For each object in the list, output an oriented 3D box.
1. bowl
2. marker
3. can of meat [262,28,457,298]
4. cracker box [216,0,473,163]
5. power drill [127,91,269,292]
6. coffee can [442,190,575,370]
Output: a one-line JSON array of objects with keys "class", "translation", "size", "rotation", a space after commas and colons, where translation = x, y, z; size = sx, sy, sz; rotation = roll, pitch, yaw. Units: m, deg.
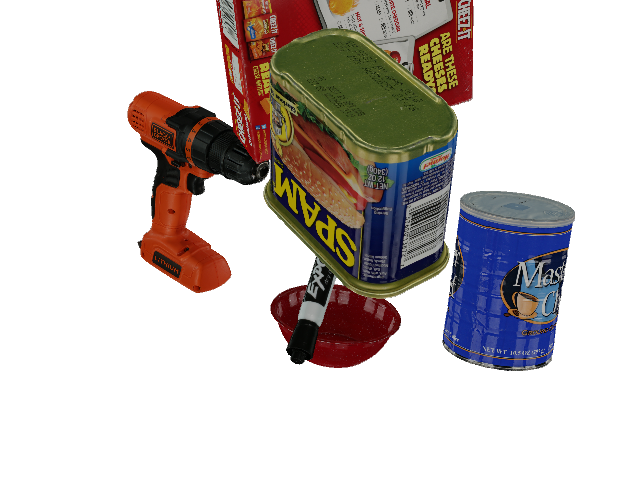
[{"class": "bowl", "translation": [0.017, 0.112, 1.321], "size": [0.162, 0.055, 0.162], "rotation": [5, 23, -2]}, {"class": "marker", "translation": [0.001, 0.030, 0.738], "size": [0.020, 0.121, 0.020], "rotation": [14, -28, 7]}, {"class": "can of meat", "translation": [0.017, -0.038, 0.496], "size": [0.057, 0.084, 0.102], "rotation": [-24, 49, -25]}, {"class": "cracker box", "translation": [0.023, -0.176, 0.917], "size": [0.213, 0.164, 0.072], "rotation": [-19, 40, -16]}, {"class": "power drill", "translation": [-0.125, -0.044, 1.089], "size": [0.185, 0.188, 0.057], "rotation": [30, 37, 35]}, {"class": "coffee can", "translation": [0.170, 0.035, 0.976], "size": [0.103, 0.140, 0.103], "rotation": [5, 16, -2]}]
